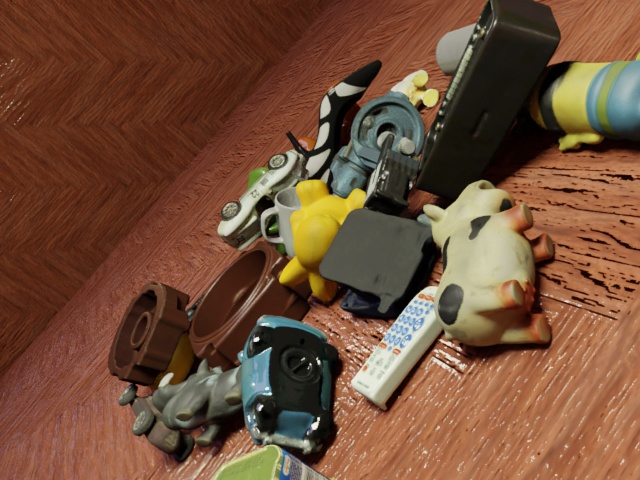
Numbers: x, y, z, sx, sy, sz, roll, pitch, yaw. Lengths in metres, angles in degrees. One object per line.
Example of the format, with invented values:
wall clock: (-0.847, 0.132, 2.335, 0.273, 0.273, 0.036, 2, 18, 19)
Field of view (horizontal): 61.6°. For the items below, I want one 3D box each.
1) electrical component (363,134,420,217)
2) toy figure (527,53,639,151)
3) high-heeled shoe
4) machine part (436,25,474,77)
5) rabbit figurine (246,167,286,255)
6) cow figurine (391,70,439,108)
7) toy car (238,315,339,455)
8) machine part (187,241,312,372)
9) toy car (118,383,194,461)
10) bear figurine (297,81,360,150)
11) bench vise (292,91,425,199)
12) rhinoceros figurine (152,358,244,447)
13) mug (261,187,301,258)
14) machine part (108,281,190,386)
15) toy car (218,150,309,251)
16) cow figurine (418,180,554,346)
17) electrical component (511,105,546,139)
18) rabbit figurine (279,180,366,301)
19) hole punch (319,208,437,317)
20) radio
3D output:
electrical component: (0.092, -0.079, 0.701, 0.074, 0.048, 0.119, 122, 169, -54)
toy figure: (0.289, -0.143, 0.538, 0.082, 0.089, 0.180, -41, 20, -3)
high-heeled shoe: (0.050, -0.205, 1.000, 0.249, 0.145, 0.086, -38, 5, 14)
machine part: (0.265, -0.311, 0.865, 0.079, 0.079, 0.243, -51, 24, -7)
rabbit figurine: (-0.065, -0.060, 1.000, 0.170, 0.121, 0.159, -2, 52, 40)
cow figurine: (0.132, -0.236, 0.988, 0.167, 0.068, 0.098, -41, 18, 8)
toy car: (-0.043, 0.175, 0.615, 0.162, 0.109, 0.103, -93, 26, -45)
machine part: (-0.116, 0.105, 0.855, 0.201, 0.087, 0.201, -48, 22, -5)
toy car: (-0.252, 0.271, 0.824, 0.053, 0.089, 0.202, -56, 23, -14)
bear figurine: (0.005, -0.214, 1.109, 0.196, 0.132, 0.120, -35, 2, 16)
bench vise: (0.086, -0.134, 0.845, 0.223, 0.128, 0.241, -47, 17, 3)
rhinoceros figurine: (-0.146, 0.206, 0.717, 0.190, 0.073, 0.112, -20, 33, 23)
mug: (-0.041, -0.020, 0.877, 0.109, 0.107, 0.081, -18, 35, -25)
machine part: (-0.284, 0.154, 0.890, 0.179, 0.056, 0.179, -33, 41, 35)
toy car: (-0.093, -0.070, 0.924, 0.202, 0.073, 0.056, -47, 54, -10)
cow figurine: (0.156, 0.017, 0.530, 0.127, 0.085, 0.195, -20, 36, 38)
electrical component: (0.281, -0.168, 0.678, 0.094, 0.021, 0.063, -57, 24, -20)
rabbit figurine: (-0.002, -0.002, 0.741, 0.173, 0.122, 0.162, -57, -9, -79)
hole punch: (0.076, 0.035, 0.653, 0.116, 0.092, 0.142, 15, 58, 30)
radio: (0.190, -0.168, 0.640, 0.131, 0.073, 0.229, -71, 1, -46)
